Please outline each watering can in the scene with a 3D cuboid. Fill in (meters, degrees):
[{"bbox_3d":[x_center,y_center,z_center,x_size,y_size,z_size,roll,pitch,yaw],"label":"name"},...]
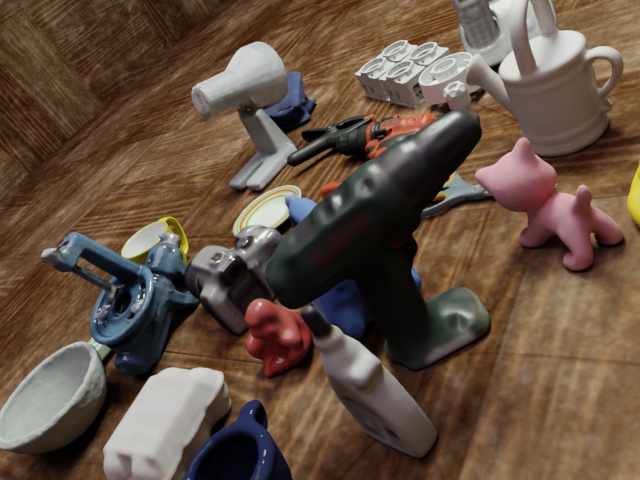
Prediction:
[{"bbox_3d":[0.257,-0.202,0.677,0.172,0.194,0.101,-15,36,29],"label":"watering can"}]

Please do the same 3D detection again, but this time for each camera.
[{"bbox_3d":[-0.128,0.040,0.804,0.136,0.101,0.143,8,50,49],"label":"camera"}]

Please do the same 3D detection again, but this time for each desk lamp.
[{"bbox_3d":[-0.132,-0.236,1.081,0.117,0.214,0.203,5,48,47],"label":"desk lamp"}]

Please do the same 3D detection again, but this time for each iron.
[{"bbox_3d":[0.006,0.002,0.687,0.119,0.142,0.257,-38,31,-5],"label":"iron"}]

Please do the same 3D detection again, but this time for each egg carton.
[{"bbox_3d":[-0.168,0.210,0.636,0.107,0.070,0.150,-10,39,36],"label":"egg carton"}]

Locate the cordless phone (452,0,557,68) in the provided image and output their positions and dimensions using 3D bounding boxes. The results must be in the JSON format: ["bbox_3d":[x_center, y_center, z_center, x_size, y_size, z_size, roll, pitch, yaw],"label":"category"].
[{"bbox_3d":[0.282,-0.380,0.911,0.147,0.185,0.094,-21,33,21],"label":"cordless phone"}]

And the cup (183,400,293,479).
[{"bbox_3d":[-0.055,0.211,0.501,0.091,0.095,0.118,-17,35,27],"label":"cup"}]

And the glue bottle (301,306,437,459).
[{"bbox_3d":[0.033,0.114,0.475,0.077,0.173,0.037,10,53,50],"label":"glue bottle"}]

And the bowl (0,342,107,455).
[{"bbox_3d":[-0.352,0.227,0.785,0.167,0.075,0.167,-24,32,17],"label":"bowl"}]

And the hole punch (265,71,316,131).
[{"bbox_3d":[-0.074,-0.296,1.230,0.108,0.091,0.101,-14,36,31],"label":"hole punch"}]

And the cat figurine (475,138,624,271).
[{"bbox_3d":[0.221,-0.045,0.569,0.067,0.118,0.127,-40,31,-9],"label":"cat figurine"}]

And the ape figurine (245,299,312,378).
[{"bbox_3d":[-0.053,0.104,0.651,0.077,0.092,0.076,7,50,49],"label":"ape figurine"}]

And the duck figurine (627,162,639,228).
[{"bbox_3d":[0.319,-0.058,0.524,0.077,0.086,0.104,-21,33,22],"label":"duck figurine"}]

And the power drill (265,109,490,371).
[{"bbox_3d":[0.076,0.017,0.533,0.229,0.209,0.075,-31,31,6],"label":"power drill"}]

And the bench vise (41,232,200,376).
[{"bbox_3d":[-0.282,0.054,0.814,0.121,0.220,0.207,-23,33,19],"label":"bench vise"}]
